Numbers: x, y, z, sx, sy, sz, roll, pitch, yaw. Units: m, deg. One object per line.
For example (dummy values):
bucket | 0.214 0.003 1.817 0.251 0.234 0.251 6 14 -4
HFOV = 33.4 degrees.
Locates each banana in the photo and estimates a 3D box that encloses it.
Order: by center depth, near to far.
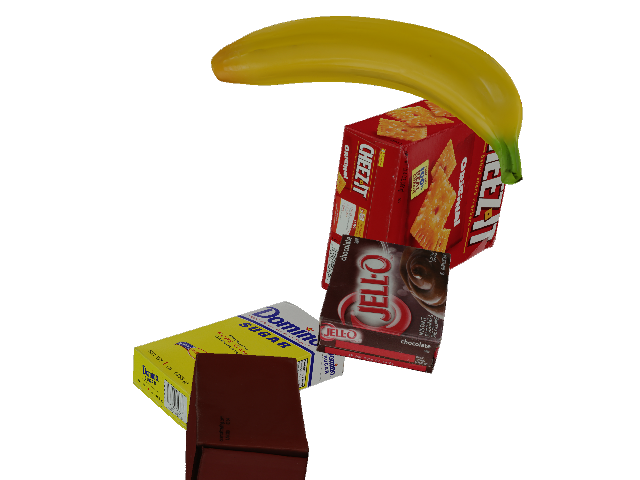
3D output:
banana | 0.033 -0.094 0.596 0.198 0.069 0.037 21 -30 24

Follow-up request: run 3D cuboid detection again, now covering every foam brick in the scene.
foam brick | -0.037 0.096 0.512 0.053 0.051 0.078 5 26 -8

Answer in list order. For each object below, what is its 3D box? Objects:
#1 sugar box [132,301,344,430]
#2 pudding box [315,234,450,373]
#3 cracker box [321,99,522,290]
sugar box | -0.072 0.110 0.973 0.175 0.048 0.093 -18 35 -37
pudding box | 0.050 0.046 0.821 0.090 0.039 0.113 11 34 4
cracker box | 0.100 -0.045 1.008 0.072 0.164 0.213 26 31 32
